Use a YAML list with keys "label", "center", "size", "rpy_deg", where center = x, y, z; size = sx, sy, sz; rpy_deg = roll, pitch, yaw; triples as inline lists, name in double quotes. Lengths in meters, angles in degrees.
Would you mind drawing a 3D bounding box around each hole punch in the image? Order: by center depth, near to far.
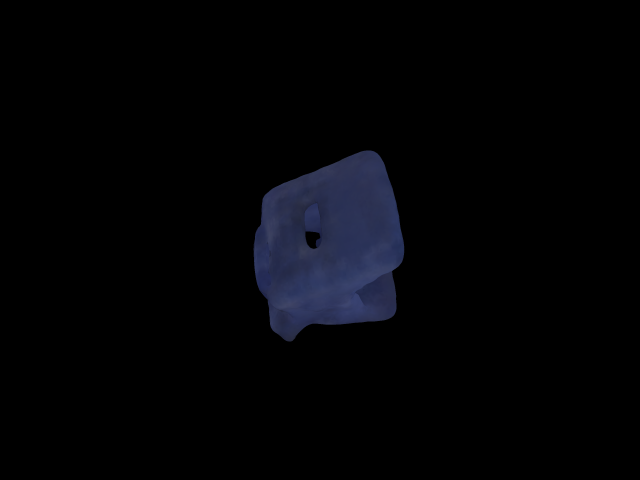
- label: "hole punch"
  center: [0.004, 0.001, 0.400]
  size: [0.101, 0.091, 0.108]
  rpy_deg: [-5, 53, -4]
